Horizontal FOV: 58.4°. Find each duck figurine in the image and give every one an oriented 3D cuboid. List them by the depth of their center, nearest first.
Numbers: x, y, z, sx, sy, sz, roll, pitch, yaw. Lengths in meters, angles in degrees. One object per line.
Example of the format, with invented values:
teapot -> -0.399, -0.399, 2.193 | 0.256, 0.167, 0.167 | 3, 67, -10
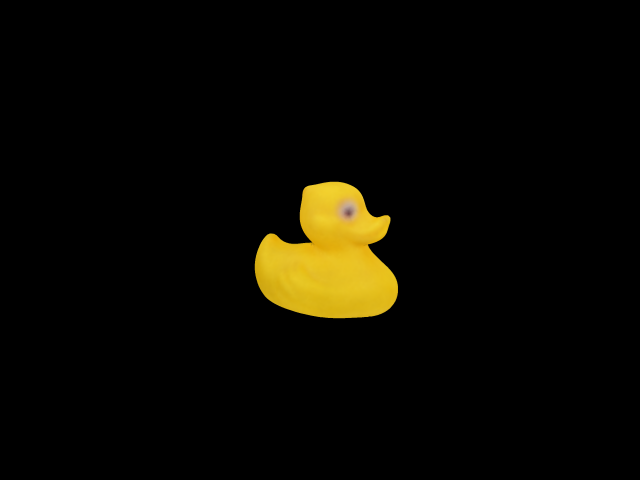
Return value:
duck figurine -> 0.004, 0.001, 0.400 | 0.104, 0.086, 0.078 | 7, 19, 21
